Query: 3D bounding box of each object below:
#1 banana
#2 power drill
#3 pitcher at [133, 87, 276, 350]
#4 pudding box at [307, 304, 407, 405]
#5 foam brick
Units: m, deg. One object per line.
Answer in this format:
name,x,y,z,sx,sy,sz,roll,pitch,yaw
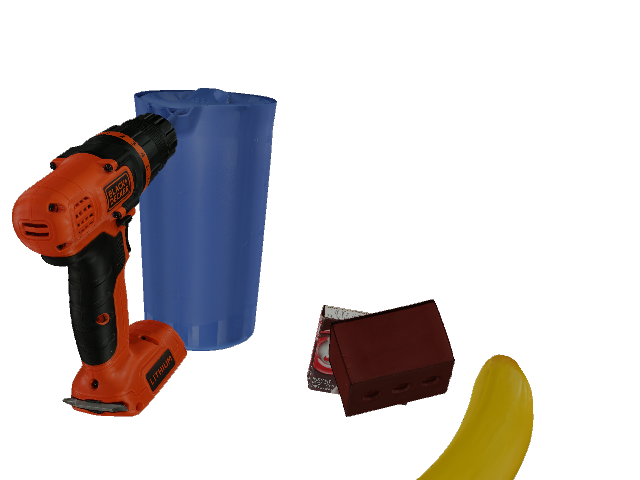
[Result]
banana,0.065,0.118,0.552,0.070,0.037,0.197,21,40,37
power drill,-0.143,0.016,0.765,0.057,0.188,0.184,2,25,21
pitcher,-0.108,-0.025,1.033,0.149,0.243,0.145,-2,14,-19
pudding box,0.048,0.125,1.162,0.113,0.090,0.039,9,24,-4
foam brick,0.049,0.083,0.752,0.078,0.051,0.053,-12,-34,-10
